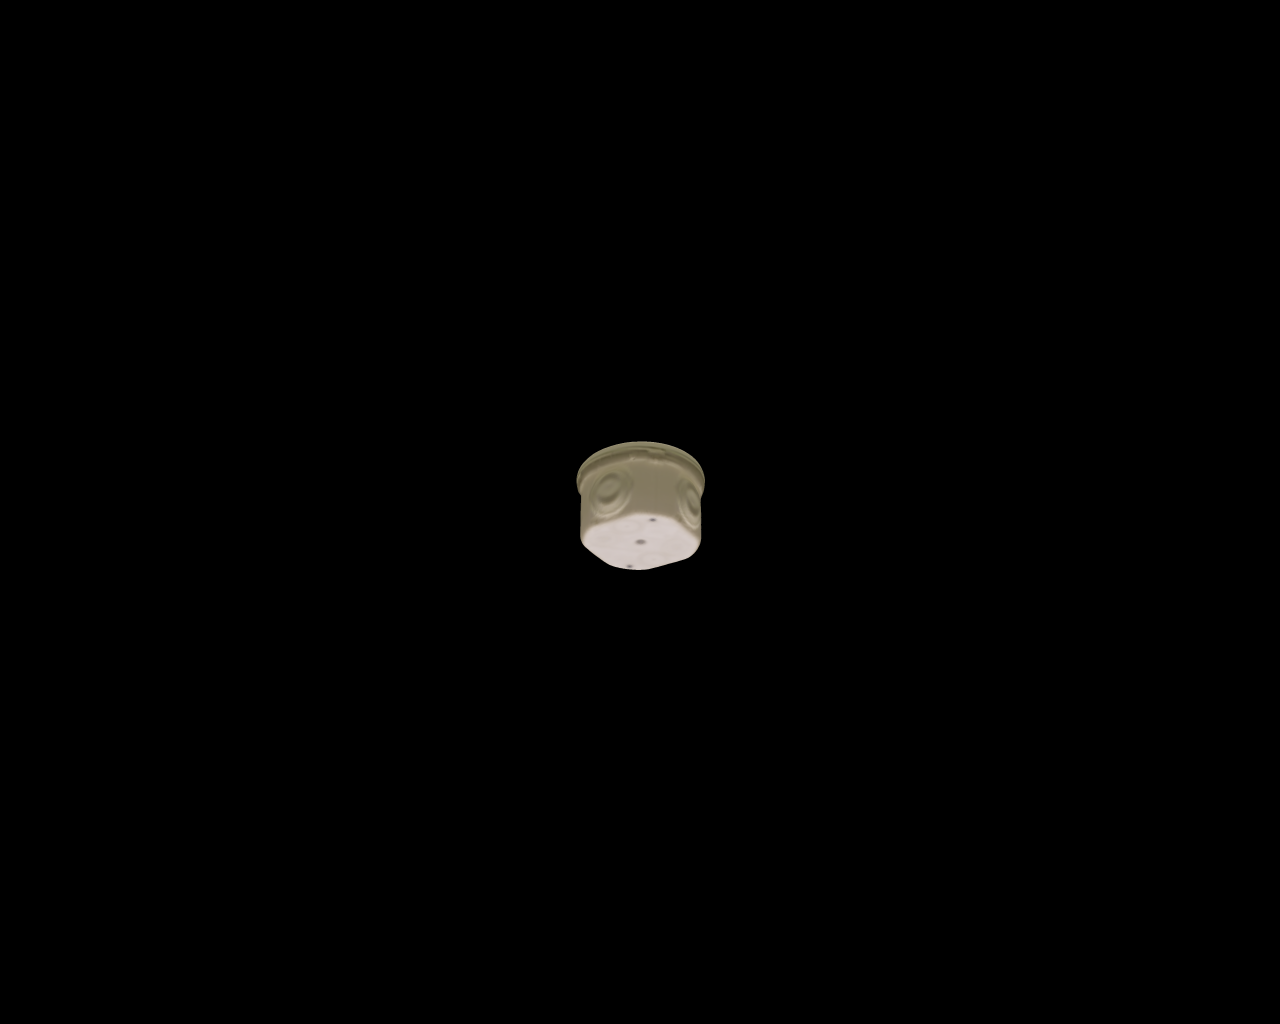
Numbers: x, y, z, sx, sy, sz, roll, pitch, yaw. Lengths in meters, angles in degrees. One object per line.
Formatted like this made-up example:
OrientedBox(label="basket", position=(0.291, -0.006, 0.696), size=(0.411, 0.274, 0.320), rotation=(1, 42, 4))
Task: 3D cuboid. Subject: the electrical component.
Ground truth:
OrientedBox(label="electrical component", position=(0.001, -0.003, 0.650), size=(0.080, 0.051, 0.080), rotation=(0, -31, 0))
